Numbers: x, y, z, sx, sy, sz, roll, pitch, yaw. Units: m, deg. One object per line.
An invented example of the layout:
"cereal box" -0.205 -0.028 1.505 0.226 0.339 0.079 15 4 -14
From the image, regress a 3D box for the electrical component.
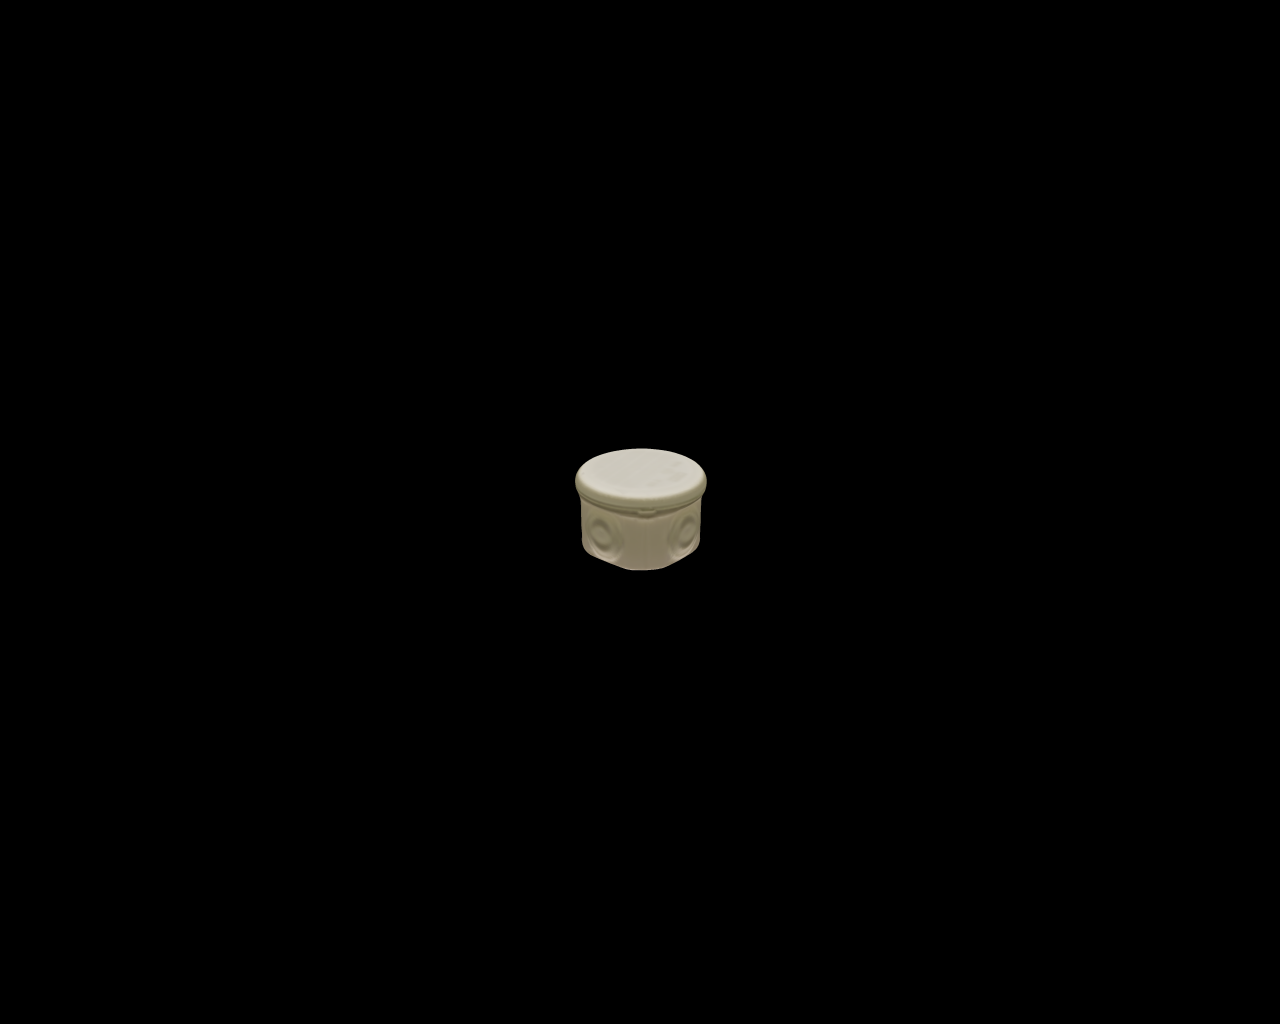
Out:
"electrical component" 0.001 -0.003 0.650 0.080 0.050 0.080 0 25 0
